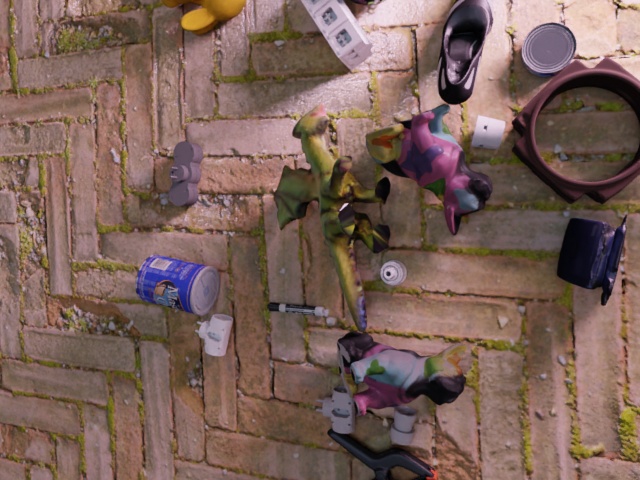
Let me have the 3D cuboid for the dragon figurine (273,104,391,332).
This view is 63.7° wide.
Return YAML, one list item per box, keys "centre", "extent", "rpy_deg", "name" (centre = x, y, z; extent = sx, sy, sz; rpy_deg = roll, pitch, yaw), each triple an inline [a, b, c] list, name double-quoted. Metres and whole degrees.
- centre: [0.003, -0.049, 0.973]
  extent: [0.122, 0.407, 0.244]
  rpy_deg: [-6, 12, -41]
  name: "dragon figurine"

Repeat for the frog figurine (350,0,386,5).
- centre: [0.084, -0.521, 0.956]
  extent: [0.137, 0.163, 0.120]
  rpy_deg: [-10, -30, -3]
  name: "frog figurine"
